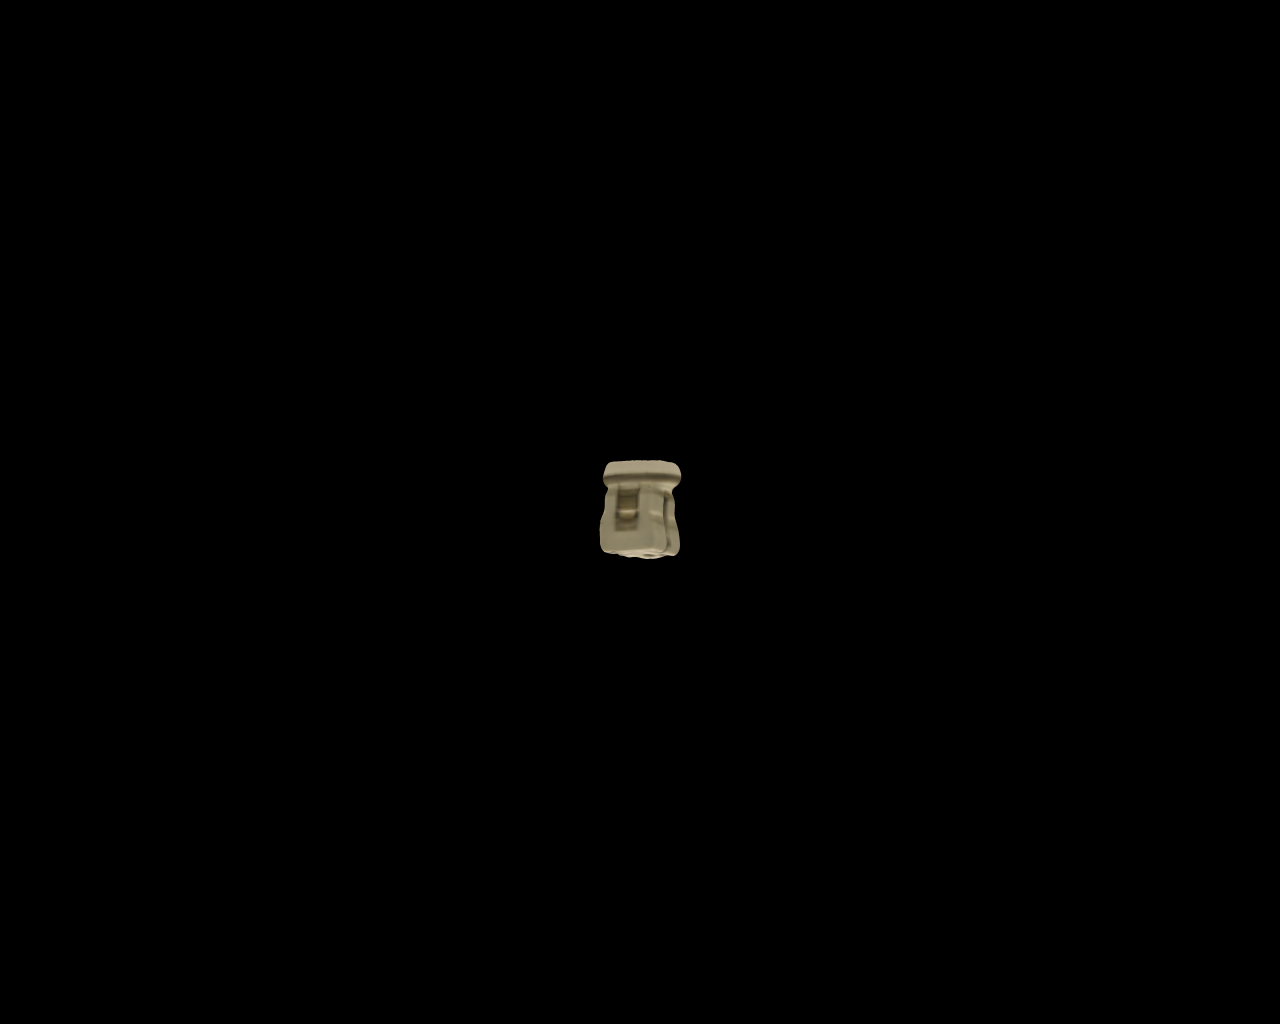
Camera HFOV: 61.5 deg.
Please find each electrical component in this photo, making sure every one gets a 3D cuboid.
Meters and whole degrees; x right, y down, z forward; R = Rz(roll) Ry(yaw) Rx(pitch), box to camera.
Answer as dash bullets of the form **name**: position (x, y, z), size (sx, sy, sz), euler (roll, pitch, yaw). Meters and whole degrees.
- **electrical component**: position (0.001, -0.003, 0.650), size (0.048, 0.055, 0.066), euler (-2, -7, 19)
